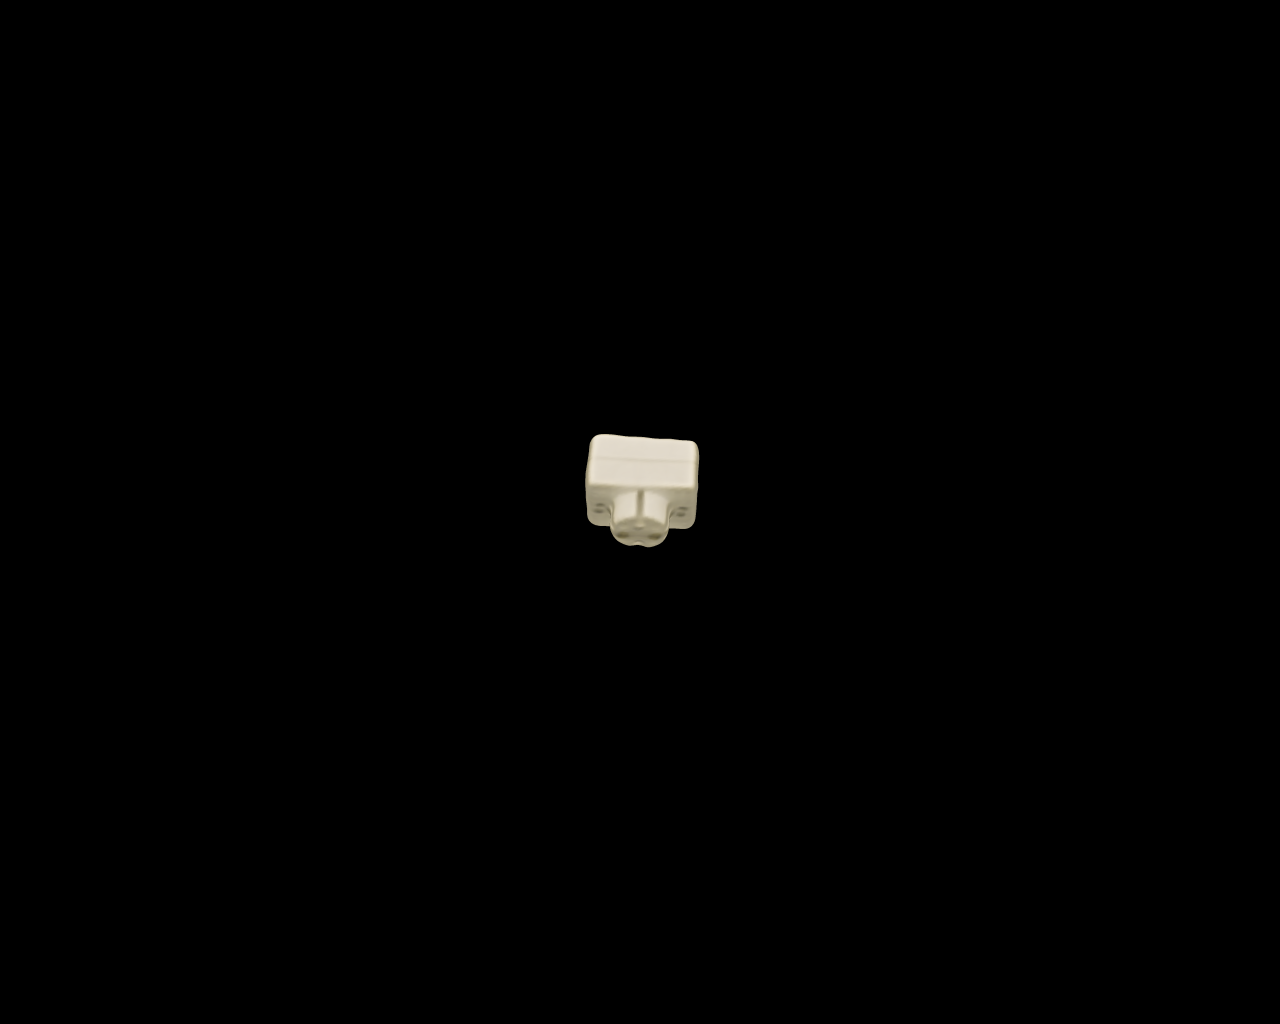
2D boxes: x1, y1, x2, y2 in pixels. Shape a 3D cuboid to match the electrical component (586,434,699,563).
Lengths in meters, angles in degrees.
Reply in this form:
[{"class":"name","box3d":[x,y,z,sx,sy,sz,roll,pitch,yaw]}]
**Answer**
[{"class":"electrical component","box3d":[0.001,-0.003,0.650,0.066,0.077,0.047,3,-34,2]}]
